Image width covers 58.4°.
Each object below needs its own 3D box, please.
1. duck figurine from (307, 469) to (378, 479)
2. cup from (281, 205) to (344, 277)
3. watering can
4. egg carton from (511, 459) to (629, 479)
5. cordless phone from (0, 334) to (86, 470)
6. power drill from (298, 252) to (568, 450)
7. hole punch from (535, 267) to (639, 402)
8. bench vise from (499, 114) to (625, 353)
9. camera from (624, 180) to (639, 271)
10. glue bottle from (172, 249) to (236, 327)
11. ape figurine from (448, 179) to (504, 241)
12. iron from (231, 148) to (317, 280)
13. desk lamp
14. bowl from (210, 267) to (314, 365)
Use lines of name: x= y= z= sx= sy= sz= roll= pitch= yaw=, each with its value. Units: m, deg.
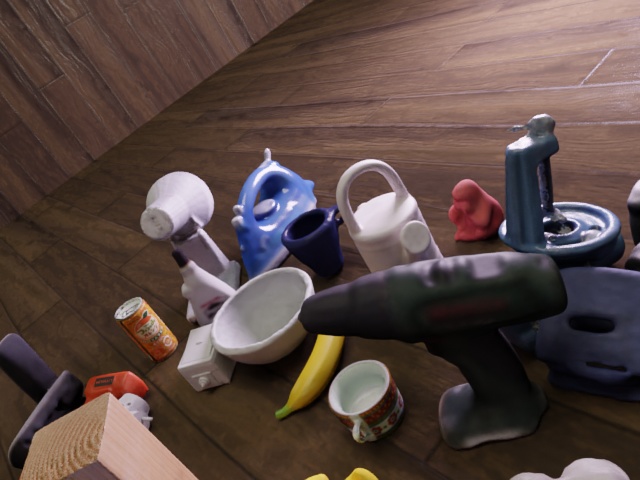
duck figurine: x=0.011 y=0.253 z=0.536 sx=0.077 sy=0.086 sz=0.105 roll=10 pitch=49 yaw=50
cup: x=0.008 y=0.003 z=0.913 sx=0.118 sy=0.095 sz=0.091 roll=-35 pitch=29 yaw=-7
watering can: x=0.094 y=-0.020 z=0.766 sx=0.172 sy=0.194 sz=0.101 roll=8 pitch=48 yaw=49
egg carton: x=0.190 y=0.235 z=0.413 sx=0.107 sy=0.069 sz=0.150 roll=-22 pitch=30 yaw=16
cordless phone: x=-0.449 y=0.246 z=0.874 sx=0.094 sy=0.185 sz=0.147 roll=-16 pitch=33 yaw=25
power drill: x=0.121 y=0.102 z=0.538 sx=0.229 sy=0.209 sz=0.075 roll=-21 pitch=31 yaw=18
hole punch: x=0.267 y=0.087 z=0.546 sx=0.108 sy=0.091 sz=0.101 roll=0 pitch=42 yaw=43
bench vise: x=0.225 y=-0.002 z=0.589 sx=0.121 sy=0.220 sz=0.208 roll=6 pitch=46 yaw=47
camera: x=0.369 y=-0.009 z=0.589 sx=0.137 sy=0.101 sz=0.142 roll=-36 pitch=29 yaw=-9
glue bottle: x=-0.177 y=0.081 z=0.886 sx=0.078 sy=0.173 sz=0.037 roll=-33 pitch=29 yaw=-3
ape figurine: x=0.212 y=-0.044 z=0.799 sx=0.076 sy=0.092 sz=0.077 roll=-28 pitch=29 yaw=7
iron: x=-0.105 y=-0.051 z=1.055 sx=0.118 sy=0.142 sz=0.258 roll=-12 pitch=34 yaw=30
desk lamp: x=-0.233 y=0.000 z=1.022 sx=0.118 sy=0.214 sz=0.203 roll=-27 pitch=29 yaw=8
bowl: x=-0.070 y=0.121 z=0.826 sx=0.167 sy=0.075 sz=0.167 roll=-23 pitch=30 yaw=15
